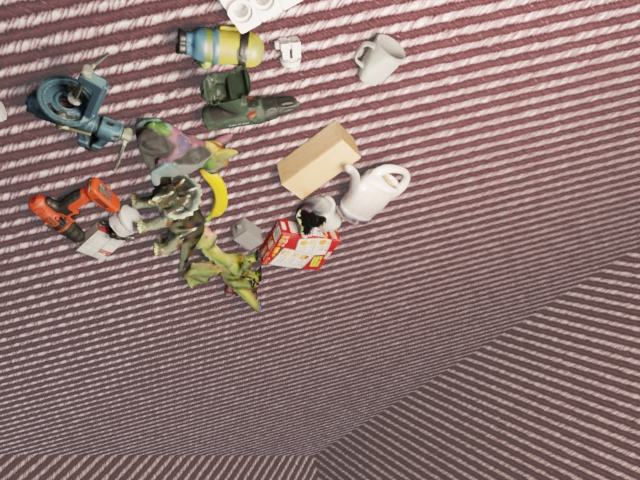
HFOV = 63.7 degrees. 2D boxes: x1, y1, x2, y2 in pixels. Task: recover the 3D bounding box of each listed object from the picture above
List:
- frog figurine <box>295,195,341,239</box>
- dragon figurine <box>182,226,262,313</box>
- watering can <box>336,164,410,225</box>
[{"bbox_3d":[0.005,-0.080,1.580,0.161,0.123,0.135,-28,152,-54],"label":"frog figurine"},{"bbox_3d":[-0.317,0.116,1.665,0.243,0.125,0.400,1,132,1],"label":"dragon figurine"},{"bbox_3d":[0.128,-0.141,1.499,0.348,0.105,0.220,-1,141,-49],"label":"watering can"}]
